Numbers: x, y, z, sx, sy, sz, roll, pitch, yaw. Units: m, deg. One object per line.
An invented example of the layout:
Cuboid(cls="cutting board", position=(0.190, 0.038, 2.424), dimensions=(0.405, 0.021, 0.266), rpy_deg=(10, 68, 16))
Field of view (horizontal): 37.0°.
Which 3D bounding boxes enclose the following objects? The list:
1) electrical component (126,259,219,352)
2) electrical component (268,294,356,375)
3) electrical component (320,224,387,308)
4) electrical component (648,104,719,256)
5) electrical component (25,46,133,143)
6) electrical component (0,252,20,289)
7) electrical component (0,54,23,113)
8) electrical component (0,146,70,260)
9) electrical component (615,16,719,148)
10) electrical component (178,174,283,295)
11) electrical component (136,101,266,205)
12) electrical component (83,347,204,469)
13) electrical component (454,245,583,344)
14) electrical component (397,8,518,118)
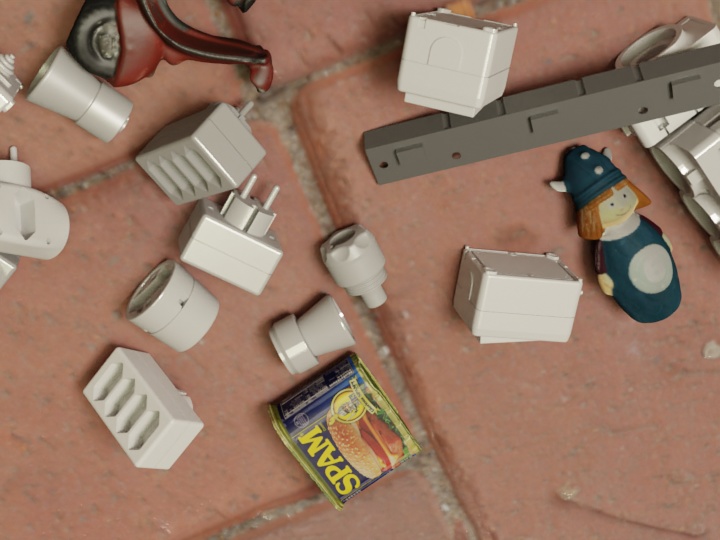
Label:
Cuboid(cls="electrical component", position=(-0.138, 0.028, 0.801), dimensions=(0.055, 0.055, 0.047), rpy_deg=(-45, 116, 8))
Cuboid(cls="electrical component", position=(-0.037, 0.050, 0.834), dimensions=(0.055, 0.045, 0.045), rpy_deg=(-28, 113, 1))
Cuboid(cls="electrical component", position=(0.000, 0.000, 0.823), dimensions=(0.043, 0.043, 0.062), rpy_deg=(-28, 114, 0))
Cuboid(cls="electrical component", position=(0.290, -0.060, 0.832), dimensions=(0.062, 0.089, 0.150), rpy_deg=(-39, 113, 5))
Cuboid(cls="electrical component", position=(-0.191, -0.118, 0.742), dimensions=(0.065, 0.044, 0.044), rpy_deg=(34, 101, -25))
Cuboid(cls="electrical component", position=(-0.280, -0.003, 0.748), dimensions=(0.066, 0.076, 0.047), rpy_deg=(37, 100, -21))
Cuboid(cls="electrical component", position=(-0.272, -0.118, 0.714), dimensions=(0.096, 0.061, 0.061), rpy_deg=(-40, 113, 5))
Cuboid(cls="electrical component", position=(-0.247, -0.051, 0.746), dimensions=(0.043, 0.077, 0.079), rpy_deg=(-16, 73, 33))
Cuboid(cls="electrical component", position=(0.230, -0.145, 0.808), dimensions=(0.089, 0.050, 0.055), rpy_deg=(-37, 113, 5))
Cuboid(cls="electrical component", position=(-0.087, -0.033, 0.791), dimensions=(0.066, 0.047, 0.076), rpy_deg=(26, 103, -19))
Cuboid(cls="electrical component", position=(-0.102, -0.092, 0.756), dimensions=(0.047, 0.083, 0.075), rpy_deg=(50, 57, -23))
Cuboid(cls="electrical component", position=(-0.154, 0.107, 0.823), dimensions=(0.047, 0.083, 0.076), rpy_deg=(-51, 150, 10))
Cuboid(cls="electrical component", position=(0.128, 0.023, 0.847), dimensions=(0.096, 0.061, 0.061), rpy_deg=(5, 110, -13))
Cuboid(cls="electrical component", position=(0.070, -0.147, 0.757), dimensions=(0.062, 0.096, 0.061), rpy_deg=(15, 110, 14))
